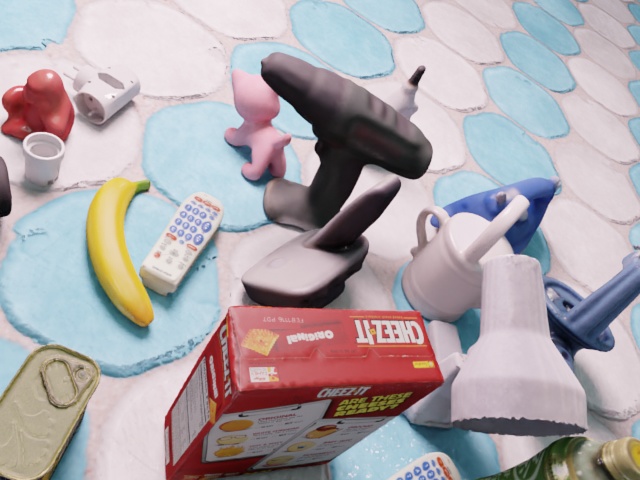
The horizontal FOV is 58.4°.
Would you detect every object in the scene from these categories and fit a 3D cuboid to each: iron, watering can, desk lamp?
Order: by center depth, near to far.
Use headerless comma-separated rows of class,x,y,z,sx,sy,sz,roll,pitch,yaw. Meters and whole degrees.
desk lamp,0.162,0.125,0.594,0.118,0.213,0.203,14,49,-19
watering can,0.198,0.020,0.713,0.173,0.194,0.101,31,46,-4
iron,0.291,-0.048,0.857,0.259,0.141,0.118,-19,66,-39

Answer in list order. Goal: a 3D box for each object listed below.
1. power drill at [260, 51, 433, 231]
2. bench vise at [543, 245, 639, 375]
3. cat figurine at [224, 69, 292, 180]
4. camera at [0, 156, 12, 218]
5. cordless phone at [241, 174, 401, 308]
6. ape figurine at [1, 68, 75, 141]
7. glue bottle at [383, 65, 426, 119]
power drill,0.008,-0.103,0.693,0.230,0.208,0.075,16,48,-18
bench vise,0.325,0.109,0.696,0.121,0.219,0.207,25,46,-9
cat figurine,-0.076,-0.161,0.756,0.067,0.117,0.127,-14,63,-37
camera,-0.352,-0.037,0.511,0.137,0.100,0.143,-9,60,-35
cordless phone,0.006,0.002,0.624,0.094,0.185,0.148,43,46,8
ape figurine,-0.307,-0.151,0.634,0.076,0.092,0.077,-27,70,-41
glue bottle,0.108,-0.186,0.842,0.078,0.173,0.037,-6,58,-33
